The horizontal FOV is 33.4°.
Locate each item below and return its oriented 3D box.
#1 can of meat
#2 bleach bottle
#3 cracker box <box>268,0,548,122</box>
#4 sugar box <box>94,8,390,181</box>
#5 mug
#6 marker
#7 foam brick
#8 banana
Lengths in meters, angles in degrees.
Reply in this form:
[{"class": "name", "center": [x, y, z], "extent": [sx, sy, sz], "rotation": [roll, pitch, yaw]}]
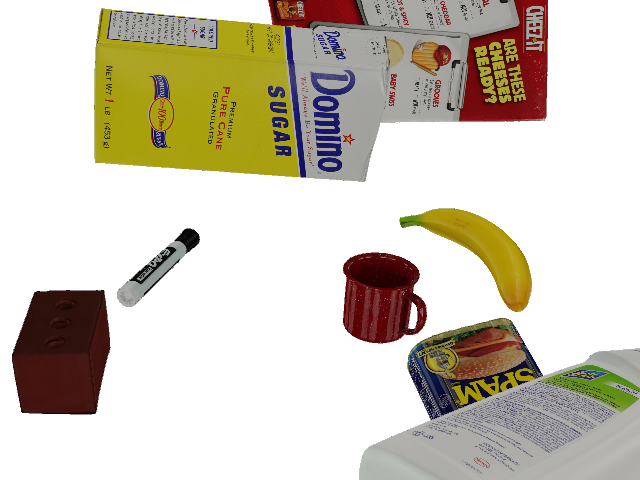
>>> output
[{"class": "can of meat", "center": [0.130, 0.117, 0.873], "extent": [0.102, 0.057, 0.084], "rotation": [-12, 47, -12]}, {"class": "bleach bottle", "center": [0.144, 0.112, 0.590], "extent": [0.250, 0.068, 0.103], "rotation": [-16, 25, -36]}, {"class": "cracker box", "center": [0.071, -0.178, 0.847], "extent": [0.214, 0.164, 0.072], "rotation": [0, 40, 11]}, {"class": "sugar box", "center": [-0.050, -0.087, 0.666], "extent": [0.176, 0.093, 0.048], "rotation": [5, 44, -7]}, {"class": "mug", "center": [0.080, 0.076, 1.296], "extent": [0.117, 0.081, 0.093], "rotation": [24, 33, 33]}, {"class": "marker", "center": [-0.143, 0.022, 0.960], "extent": [0.020, 0.020, 0.121], "rotation": [0, 27, 26]}, {"class": "foam brick", "center": [-0.179, 0.077, 0.745], "extent": [0.053, 0.051, 0.078], "rotation": [0, 31, -3]}, {"class": "banana", "center": [0.164, 0.011, 1.094], "extent": [0.069, 0.037, 0.198], "rotation": [-35, 39, -13]}]
